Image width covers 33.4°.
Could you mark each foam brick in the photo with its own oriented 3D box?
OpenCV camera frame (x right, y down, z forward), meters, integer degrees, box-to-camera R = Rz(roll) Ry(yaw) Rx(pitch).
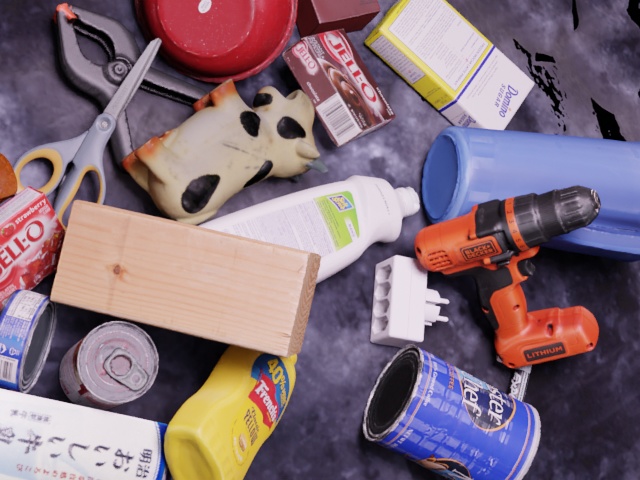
[{"bbox_3d":[0.015,-0.248,1.126,0.078,0.051,0.053,-16,84,-25],"label":"foam brick"}]

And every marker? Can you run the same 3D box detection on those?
[{"bbox_3d":[0.208,0.156,1.123,0.020,0.020,0.121,24,69,-16],"label":"marker"}]

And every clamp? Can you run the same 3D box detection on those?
[{"bbox_3d":[-0.186,-0.160,1.029,0.120,0.039,0.171,-36,99,-32],"label":"clamp"}]

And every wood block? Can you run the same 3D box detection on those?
[{"bbox_3d":[-0.111,0.033,0.920,0.206,0.090,0.091,13,89,8],"label":"wood block"}]

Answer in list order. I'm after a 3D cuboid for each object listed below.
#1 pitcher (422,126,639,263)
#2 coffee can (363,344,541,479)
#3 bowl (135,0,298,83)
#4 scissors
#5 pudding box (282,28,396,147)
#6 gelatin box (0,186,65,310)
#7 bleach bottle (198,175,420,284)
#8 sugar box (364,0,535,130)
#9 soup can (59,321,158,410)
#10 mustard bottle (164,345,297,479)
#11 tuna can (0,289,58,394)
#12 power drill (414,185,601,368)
[{"bbox_3d":[0.239,-0.048,1.122,0.242,0.149,0.145,6,75,-18],"label":"pitcher"},{"bbox_3d":[0.127,0.178,1.038,0.140,0.103,0.102,28,68,-14],"label":"coffee can"},{"bbox_3d":[-0.104,-0.225,1.018,0.162,0.055,0.162,2,110,5],"label":"bowl"},{"bbox_3d":[-0.220,-0.105,0.987,0.096,0.016,0.202,16,86,-10],"label":"scissors"},{"bbox_3d":[0.021,-0.158,1.093,0.113,0.039,0.089,61,32,-1],"label":"pudding box"},{"bbox_3d":[-0.267,0.008,0.936,0.089,0.030,0.073,-42,133,-26],"label":"gelatin box"},{"bbox_3d":[-0.007,0.001,1.050,0.250,0.068,0.102,-18,84,-27],"label":"bleach bottle"},{"bbox_3d":[0.143,-0.193,1.170,0.176,0.048,0.093,42,65,-12],"label":"sugar box"},{"bbox_3d":[-0.185,0.112,0.924,0.068,0.102,0.068,6,75,-21],"label":"soup can"},{"bbox_3d":[-0.069,0.145,0.966,0.191,0.058,0.096,-54,138,-50],"label":"mustard bottle"},{"bbox_3d":[-0.254,0.086,0.910,0.033,0.086,0.086,16,71,-1],"label":"tuna can"},{"bbox_3d":[0.209,0.036,1.056,0.187,0.185,0.057,58,31,-29],"label":"power drill"}]
